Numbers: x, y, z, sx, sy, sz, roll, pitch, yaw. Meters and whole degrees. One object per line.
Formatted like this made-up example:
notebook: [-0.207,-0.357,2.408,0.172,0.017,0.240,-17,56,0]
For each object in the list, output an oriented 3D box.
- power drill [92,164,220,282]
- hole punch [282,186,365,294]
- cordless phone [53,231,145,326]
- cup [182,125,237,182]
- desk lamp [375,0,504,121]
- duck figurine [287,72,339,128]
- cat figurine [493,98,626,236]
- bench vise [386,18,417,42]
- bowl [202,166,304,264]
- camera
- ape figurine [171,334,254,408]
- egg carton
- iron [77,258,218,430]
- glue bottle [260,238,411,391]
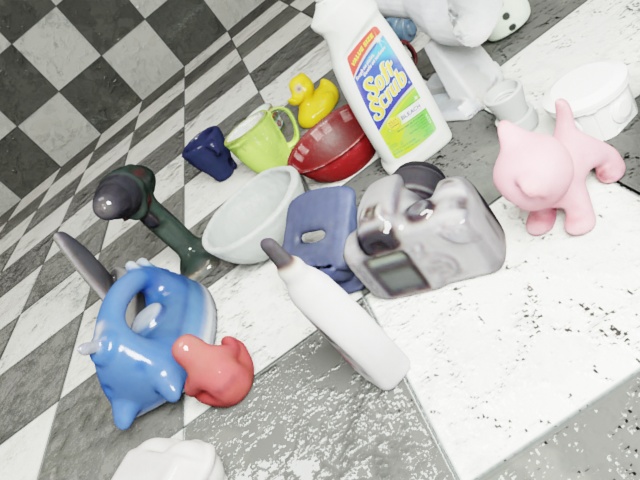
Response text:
power drill: [-0.248,-0.027,0.868,0.075,0.209,0.229,-38,29,4]
hole punch: [0.006,0.002,0.646,0.108,0.091,0.101,-11,40,42]
cordless phone: [-0.317,0.065,0.844,0.147,0.185,0.094,8,54,54]
cup: [-0.203,-0.162,1.123,0.092,0.095,0.117,-48,30,-14]
desk lamp: [0.146,-0.258,0.716,0.118,0.214,0.202,-51,30,-19]
duck figurine: [-0.019,-0.273,1.069,0.077,0.086,0.105,5,52,53]
cat figurine: [0.194,-0.065,0.488,0.067,0.118,0.128,3,50,51]
bench vise: [0.056,-0.445,1.081,0.206,0.220,0.121,-12,40,41]
bowl: [-0.078,-0.023,0.799,0.167,0.075,0.167,-29,30,20]
camera: [0.099,-0.029,0.568,0.142,0.101,0.137,-18,35,34]
ape figurine: [-0.119,0.132,0.611,0.078,0.092,0.076,-42,29,-4]
egg carton: [-0.151,0.249,0.508,0.107,0.070,0.150,-13,39,40]
iron: [-0.217,0.098,0.724,0.118,0.142,0.258,-31,30,17]
glue bottle: [0.006,0.057,0.482,0.037,0.173,0.078,-48,30,-14]
